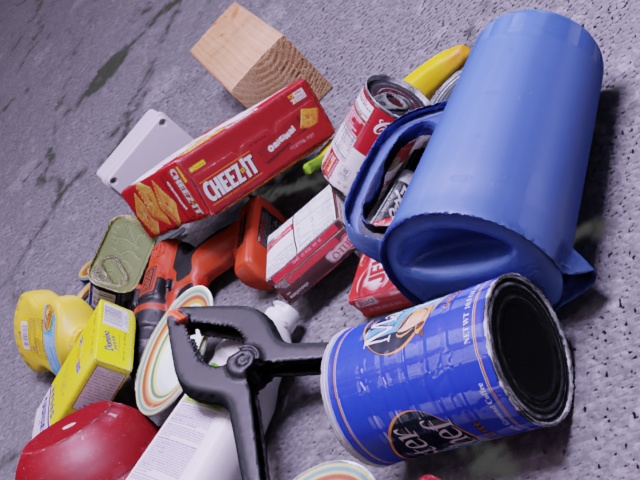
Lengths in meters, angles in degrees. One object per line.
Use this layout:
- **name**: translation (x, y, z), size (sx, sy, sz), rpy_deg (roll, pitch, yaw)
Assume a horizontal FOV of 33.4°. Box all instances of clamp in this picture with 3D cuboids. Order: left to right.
- **clamp**: translation (-0.060, 0.116, 0.870), size (0.210, 0.036, 0.164), rpy_deg (22, 61, 35)

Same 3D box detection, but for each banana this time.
- **banana**: translation (0.071, -0.124, 1.047), size (0.198, 0.037, 0.069), rpy_deg (-38, 9, 17)

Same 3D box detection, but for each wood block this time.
- **wood block**: translation (-0.077, -0.210, 1.300), size (0.090, 0.090, 0.206), rpy_deg (-47, 30, 3)

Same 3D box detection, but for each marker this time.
- **marker**: translation (0.068, -0.035, 0.978), size (0.020, 0.020, 0.121), rpy_deg (5, 59, 55)

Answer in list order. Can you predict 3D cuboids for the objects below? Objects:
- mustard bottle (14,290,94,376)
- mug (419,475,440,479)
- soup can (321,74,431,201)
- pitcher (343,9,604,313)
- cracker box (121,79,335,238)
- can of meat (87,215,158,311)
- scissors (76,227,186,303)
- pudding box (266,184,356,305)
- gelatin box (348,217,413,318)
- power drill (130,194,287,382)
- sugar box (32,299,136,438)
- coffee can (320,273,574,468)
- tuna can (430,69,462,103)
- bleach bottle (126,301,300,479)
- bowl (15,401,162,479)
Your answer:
- **mustard bottle**: translation (-0.288, 0.110, 1.206), size (0.192, 0.058, 0.096), rpy_deg (2, 97, 56)
- **mug**: translation (0.070, 0.199, 0.651), size (0.081, 0.093, 0.117), rpy_deg (-50, -7, -13)
- **soup can**: translation (0.051, -0.092, 0.984), size (0.068, 0.068, 0.102), rpy_deg (-91, 25, -50)
- **pitcher**: translation (0.132, -0.063, 0.813), size (0.145, 0.149, 0.242), rpy_deg (-32, 28, 49)
- **cracker box**: translation (-0.101, -0.079, 1.115), size (0.164, 0.072, 0.214), rpy_deg (-37, 10, -23)
- **can of meat**: translation (-0.225, 0.037, 1.208), size (0.084, 0.057, 0.102), rpy_deg (111, 176, -52)
- **scissors**: translation (-0.242, 0.040, 1.302), size (0.202, 0.016, 0.096), rpy_deg (-13, 47, 46)
- **pudding box**: translation (-0.007, 0.001, 0.994), size (0.090, 0.039, 0.113), rpy_deg (-40, 19, 13)
- **gelatin box**: translation (0.067, 0.017, 0.907), size (0.073, 0.030, 0.089), rpy_deg (-18, 41, 42)
- **power drill**: translation (-0.120, 0.047, 1.092), size (0.188, 0.057, 0.184), rpy_deg (-27, 40, 31)
- **sugar box**: translation (-0.245, 0.155, 1.091), size (0.176, 0.048, 0.093), rpy_deg (-53, 25, 27)
- **coffee can**: translation (0.085, 0.091, 0.726), size (0.141, 0.102, 0.102), rpy_deg (-23, 38, 37)
- **tuna can**: translation (0.140, -0.121, 0.970), size (0.086, 0.033, 0.086), rpy_deg (-33, 33, 25)
- **bleach bottle**: translation (-0.085, 0.161, 0.911), size (0.103, 0.068, 0.250), rpy_deg (6, 56, 47)
- **bowl**: translation (-0.221, 0.195, 0.986), size (0.162, 0.055, 0.162), rpy_deg (-26, 9, 4)
